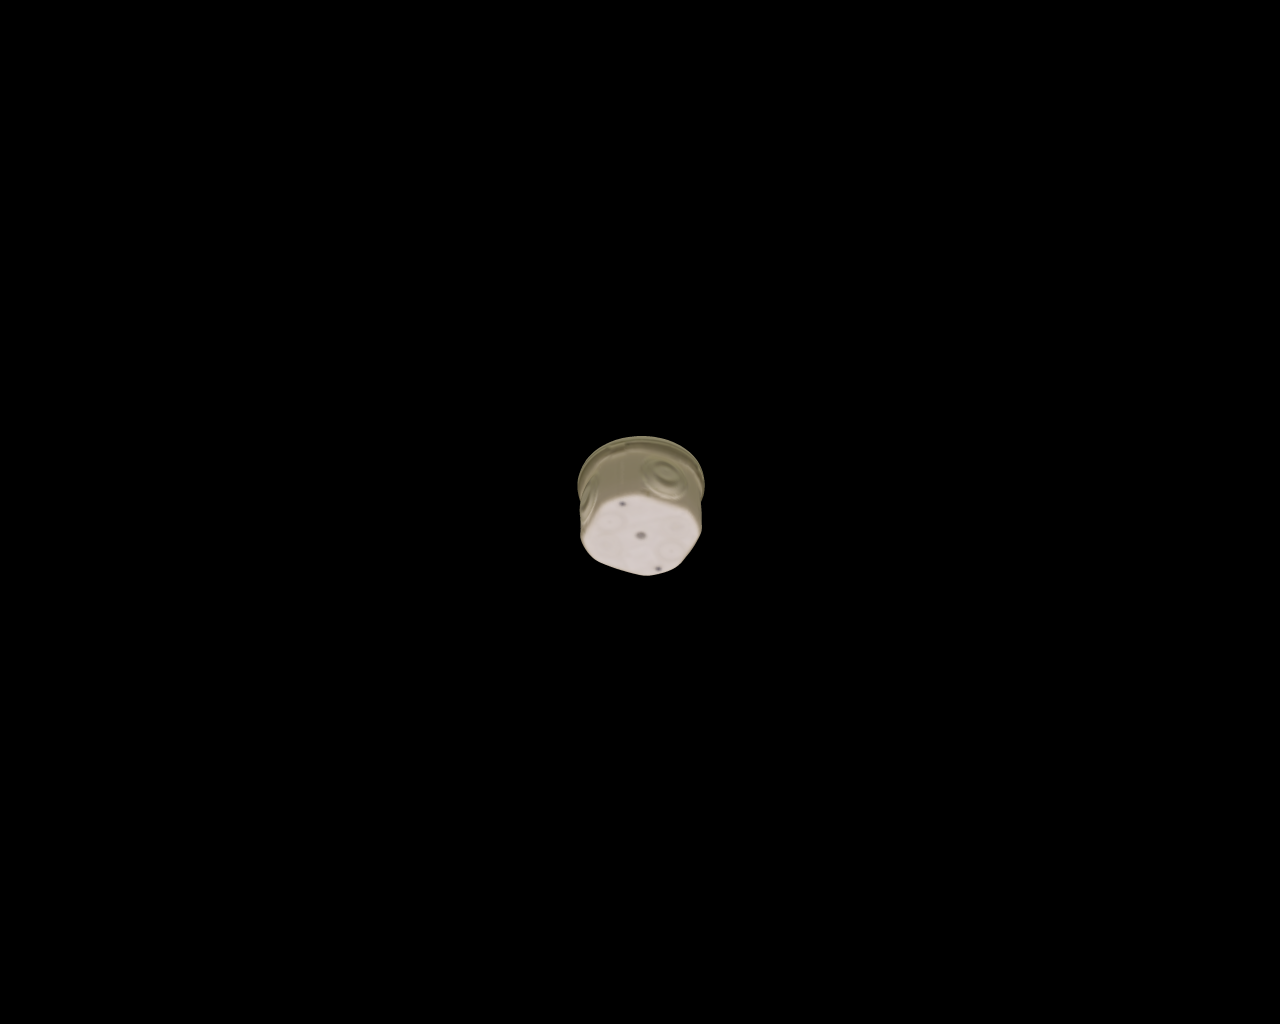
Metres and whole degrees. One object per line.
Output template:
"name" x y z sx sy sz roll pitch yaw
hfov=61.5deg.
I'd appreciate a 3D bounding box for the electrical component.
"electrical component" 0.001 -0.003 0.650 0.080 0.080 0.051 0 45 0
